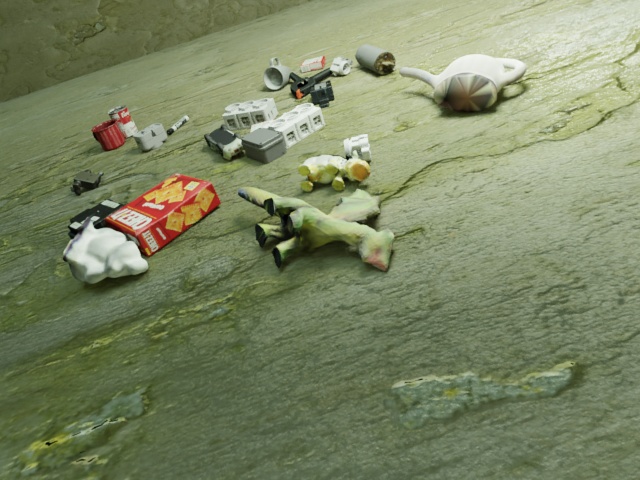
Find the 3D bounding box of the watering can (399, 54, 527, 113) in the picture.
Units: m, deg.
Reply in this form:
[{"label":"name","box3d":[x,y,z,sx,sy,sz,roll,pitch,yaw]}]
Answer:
[{"label":"watering can","box3d":[0.353,-0.417,1.352,0.347,0.102,0.229,3,38,27]}]

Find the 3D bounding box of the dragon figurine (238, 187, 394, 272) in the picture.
[{"label":"dragon figurine","box3d":[0.003,-0.051,1.012,0.244,0.120,0.417,-11,31,-22]}]

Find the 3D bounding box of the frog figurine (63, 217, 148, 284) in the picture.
[{"label":"frog figurine","box3d":[-0.436,0.039,1.078,0.159,0.120,0.140,21,27,-6]}]
